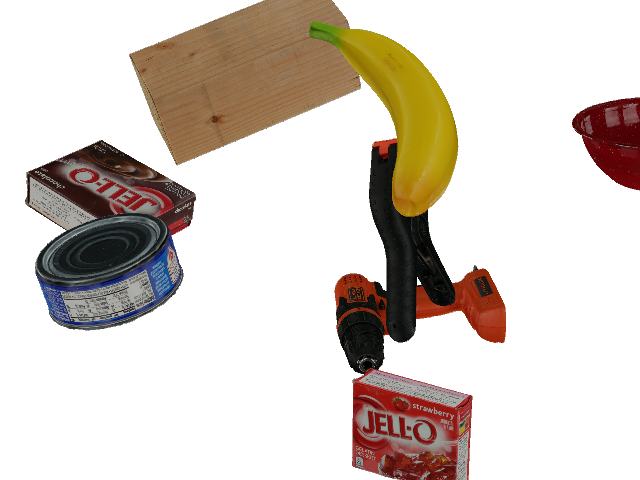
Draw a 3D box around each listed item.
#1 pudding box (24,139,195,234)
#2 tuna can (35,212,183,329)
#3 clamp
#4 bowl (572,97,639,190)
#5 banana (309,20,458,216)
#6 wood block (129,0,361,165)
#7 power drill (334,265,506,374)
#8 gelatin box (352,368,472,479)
[{"bbox_3d":[-0.177,-0.034,0.897,0.114,0.039,0.089,27,35,22],"label":"pudding box"},{"bbox_3d":[-0.130,0.017,0.655,0.086,0.034,0.086,-10,28,5],"label":"tuna can"},{"bbox_3d":[0.071,0.001,0.919,0.039,0.171,0.120,-12,16,24],"label":"clamp"},{"bbox_3d":[0.312,-0.085,0.974,0.162,0.055,0.162,-4,23,2],"label":"bowl"},{"bbox_3d":[0.050,-0.081,0.681,0.069,0.037,0.198,-11,43,-13],"label":"banana"},{"bbox_3d":[-0.074,-0.171,1.081,0.206,0.091,0.090,-23,47,-8],"label":"wood block"},{"bbox_3d":[0.111,0.087,1.208,0.187,0.057,0.184,-4,27,-2],"label":"power drill"},{"bbox_3d":[0.066,0.142,0.791,0.089,0.073,0.030,12,21,30],"label":"gelatin box"}]
